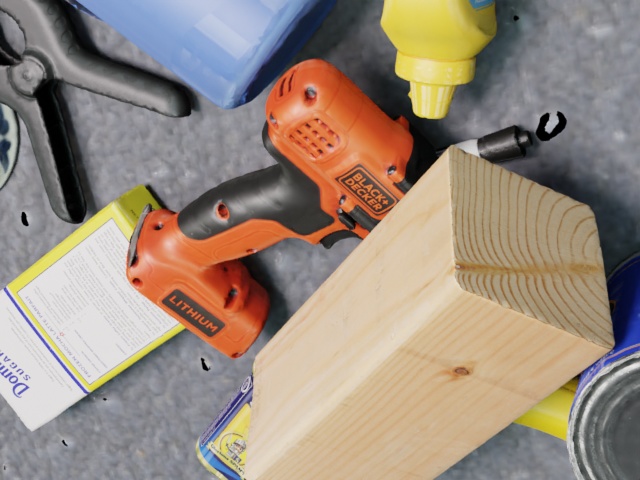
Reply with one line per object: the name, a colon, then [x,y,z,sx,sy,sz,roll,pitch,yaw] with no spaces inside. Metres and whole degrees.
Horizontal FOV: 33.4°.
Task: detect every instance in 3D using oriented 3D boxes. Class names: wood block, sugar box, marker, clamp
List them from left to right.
clamp: [-0.175,-0.094,0.665,0.171,0.039,0.120,41,107,2]
sugar box: [-0.156,0.048,0.710,0.176,0.048,0.093,-33,97,31]
wood block: [0.048,0.059,0.563,0.090,0.090,0.206,22,136,-20]
marker: [0.062,-0.042,0.611,0.121,0.020,0.020,-16,104,24]

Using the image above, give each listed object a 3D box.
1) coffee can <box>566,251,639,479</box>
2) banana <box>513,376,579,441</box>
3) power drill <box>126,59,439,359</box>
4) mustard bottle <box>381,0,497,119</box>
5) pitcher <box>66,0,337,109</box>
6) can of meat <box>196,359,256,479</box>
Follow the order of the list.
coffee can: [0.184,0.071,0.540,0.103,0.140,0.103,7,112,17]
banana: [0.138,0.107,0.632,0.198,0.037,0.070,13,132,17]
power drill: [-0.004,0.001,0.613,0.188,0.057,0.184,-31,122,31]
mustard bottle: [0.063,-0.154,0.524,0.058,0.096,0.192,10,113,16]
pitcher: [-0.109,-0.179,0.571,0.243,0.149,0.145,40,102,-1]
can of meat: [-0.018,0.130,0.684,0.102,0.057,0.084,40,120,3]
